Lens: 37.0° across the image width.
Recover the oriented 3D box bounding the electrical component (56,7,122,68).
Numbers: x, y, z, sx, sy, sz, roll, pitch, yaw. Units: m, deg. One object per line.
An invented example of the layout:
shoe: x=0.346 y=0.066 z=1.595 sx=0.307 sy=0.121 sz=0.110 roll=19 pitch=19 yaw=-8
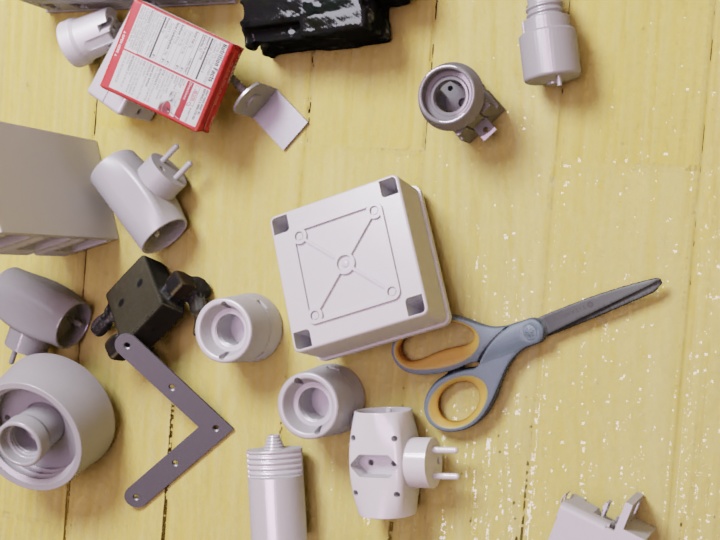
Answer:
electrical component: x=-0.223 y=-0.195 z=0.897 sx=0.046 sy=0.040 sz=0.040 roll=-17 pitch=84 yaw=16

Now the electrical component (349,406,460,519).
electrical component: x=0.035 y=0.141 z=0.789 sx=0.079 sy=0.043 sz=0.077 roll=-3 pitch=89 yaw=25

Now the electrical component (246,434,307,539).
electrical component: x=-0.065 y=0.168 z=0.831 sx=0.043 sy=0.043 sz=0.081 roll=-4 pitch=88 yaw=22

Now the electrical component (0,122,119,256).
electrical component: x=-0.269 y=-0.061 z=0.856 sx=0.062 sy=0.150 sz=0.089 roll=-16 pitch=84 yaw=20

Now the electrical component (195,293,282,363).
electrical component: x=-0.096 y=0.046 z=0.841 sx=0.055 sy=0.047 sz=0.055 roll=0 pitch=90 yaw=22

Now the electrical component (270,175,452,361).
electrical component: x=0.000 y=0.000 z=0.788 sx=0.109 sy=0.056 sz=0.108 roll=-18 pitch=73 yaw=20

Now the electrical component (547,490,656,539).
electrical component: x=0.162 y=0.187 z=0.740 sx=0.064 sy=0.042 sz=0.081 roll=23 pitch=98 yaw=22

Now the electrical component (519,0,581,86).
electrical component: x=0.131 y=-0.164 z=0.752 sx=0.040 sy=0.040 sz=0.078 roll=-7 pitch=88 yaw=22

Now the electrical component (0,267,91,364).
electrical component: x=-0.279 y=0.048 z=0.918 sx=0.077 sy=0.043 sz=0.079 roll=25 pitch=99 yaw=20

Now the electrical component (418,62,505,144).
electrical component: x=0.070 y=-0.121 z=0.769 sx=0.048 sy=0.055 sz=0.066 roll=-43 pitch=75 yaw=17

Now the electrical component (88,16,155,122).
electrical component: x=-0.162 y=-0.157 z=0.868 sx=0.076 sy=0.047 sz=0.083 roll=36 pitch=103 yaw=18

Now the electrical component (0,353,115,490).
electrical component: x=-0.265 y=0.130 z=0.885 sx=0.108 sy=0.060 sz=0.108 roll=6 pitch=111 yaw=15

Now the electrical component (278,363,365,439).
electrical component: x=-0.030 y=0.100 z=0.815 sx=0.055 sy=0.047 sz=0.055 roll=0 pitch=90 yaw=22

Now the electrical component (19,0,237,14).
electrical component: x=-0.194 y=-0.271 z=0.874 sx=0.186 sy=0.060 sz=0.105 roll=3 pitch=91 yaw=22

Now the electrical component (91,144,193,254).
electrical component: x=-0.168 y=-0.068 z=0.872 sx=0.079 sy=0.044 sz=0.077 roll=-43 pitch=75 yaw=16
